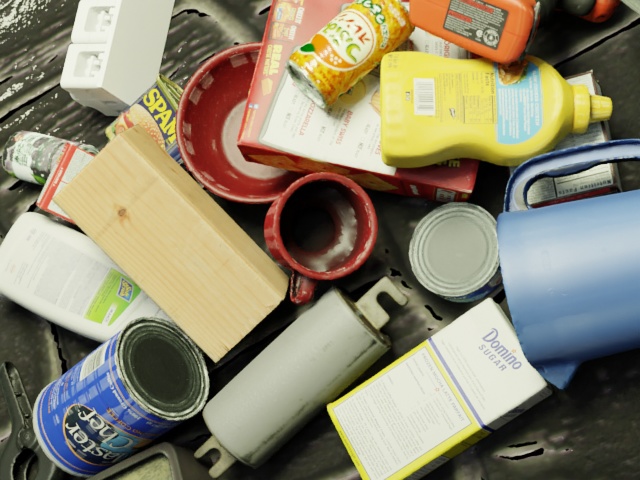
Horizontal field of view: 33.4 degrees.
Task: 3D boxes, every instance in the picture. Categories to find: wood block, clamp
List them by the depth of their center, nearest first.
[{"bbox_3d":[-0.132,0.001,0.983,0.091,0.090,0.206,-43,97,9],"label":"wood block"},{"bbox_3d":[-0.277,0.196,1.079,0.120,0.039,0.171,-16,66,25],"label":"clamp"}]

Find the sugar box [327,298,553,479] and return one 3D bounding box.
[{"bbox_3d":[0.101,0.138,0.916,0.176,0.048,0.093,-34,64,9],"label":"sugar box"}]

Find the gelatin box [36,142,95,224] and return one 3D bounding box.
[{"bbox_3d":[-0.237,-0.049,1.106,0.073,0.089,0.030,-64,24,-3],"label":"gelatin box"}]

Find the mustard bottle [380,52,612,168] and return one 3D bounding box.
[{"bbox_3d":[0.146,-0.110,0.894,0.191,0.058,0.096,0,71,3],"label":"mustard bottle"}]

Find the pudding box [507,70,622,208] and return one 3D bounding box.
[{"bbox_3d":[0.208,-0.082,0.934,0.090,0.039,0.113,-13,72,20],"label":"pudding box"}]

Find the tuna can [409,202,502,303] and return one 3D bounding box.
[{"bbox_3d":[0.125,0.012,0.947,0.086,0.033,0.086,-7,72,23],"label":"tuna can"}]

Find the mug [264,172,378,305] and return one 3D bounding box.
[{"bbox_3d":[-0.006,0.001,0.956,0.093,0.082,0.117,11,85,-13],"label":"mug"}]

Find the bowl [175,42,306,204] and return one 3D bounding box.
[{"bbox_3d":[-0.057,-0.108,1.039,0.162,0.055,0.162,-1,80,5],"label":"bowl"}]

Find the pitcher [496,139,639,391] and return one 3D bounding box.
[{"bbox_3d":[0.264,0.007,0.832,0.243,0.149,0.145,-14,32,17],"label":"pitcher"}]

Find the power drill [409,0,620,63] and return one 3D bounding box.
[{"bbox_3d":[0.152,-0.223,0.925,0.185,0.187,0.057,26,128,22],"label":"power drill"}]

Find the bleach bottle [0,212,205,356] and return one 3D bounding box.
[{"bbox_3d":[-0.220,0.063,1.078,0.251,0.068,0.102,26,89,26],"label":"bleach bottle"}]

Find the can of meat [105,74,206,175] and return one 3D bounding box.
[{"bbox_3d":[-0.163,-0.106,1.104,0.084,0.057,0.102,-41,62,12],"label":"can of meat"}]

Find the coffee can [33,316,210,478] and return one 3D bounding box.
[{"bbox_3d":[-0.185,0.147,0.989,0.141,0.102,0.103,-36,62,34],"label":"coffee can"}]

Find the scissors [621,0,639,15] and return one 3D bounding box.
[{"bbox_3d":[0.248,-0.241,0.921,0.202,0.096,0.016,52,142,42],"label":"scissors"}]

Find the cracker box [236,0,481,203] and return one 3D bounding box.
[{"bbox_3d":[0.048,-0.133,0.971,0.214,0.072,0.164,12,81,6],"label":"cracker box"}]
